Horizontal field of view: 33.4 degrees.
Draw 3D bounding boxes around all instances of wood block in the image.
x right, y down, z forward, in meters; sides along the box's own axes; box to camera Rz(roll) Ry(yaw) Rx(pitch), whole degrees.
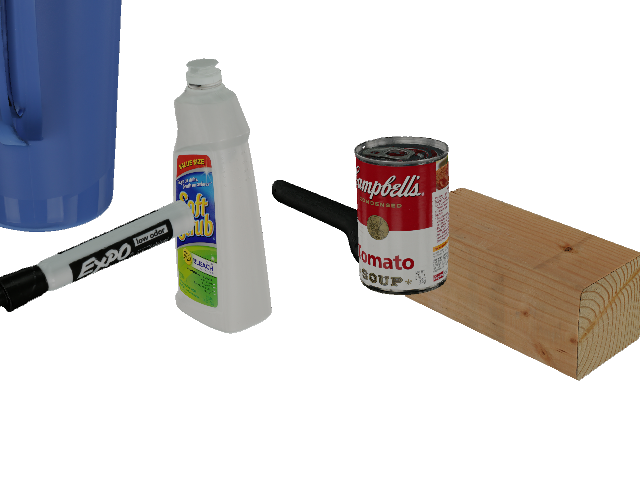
[{"bbox_3d":[0.177,0.032,0.966,0.090,0.090,0.206,-25,34,-33],"label":"wood block"}]

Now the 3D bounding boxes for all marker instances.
[{"bbox_3d":[-0.122,0.008,0.578,0.120,0.020,0.020,-26,15,-32],"label":"marker"}]

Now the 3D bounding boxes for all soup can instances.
[{"bbox_3d":[0.060,-0.019,0.784,0.068,0.102,0.068,-2,20,1],"label":"soup can"}]

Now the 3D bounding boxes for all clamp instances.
[{"bbox_3d":[0.051,-0.018,1.210,0.164,0.210,0.036,-14,-38,-24],"label":"clamp"}]

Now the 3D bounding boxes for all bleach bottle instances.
[{"bbox_3d":[-0.101,-0.044,0.988,0.067,0.251,0.103,-23,31,-35],"label":"bleach bottle"}]

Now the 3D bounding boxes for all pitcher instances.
[{"bbox_3d":[-0.208,-0.129,0.765,0.148,0.243,0.145,-21,36,-41],"label":"pitcher"}]
